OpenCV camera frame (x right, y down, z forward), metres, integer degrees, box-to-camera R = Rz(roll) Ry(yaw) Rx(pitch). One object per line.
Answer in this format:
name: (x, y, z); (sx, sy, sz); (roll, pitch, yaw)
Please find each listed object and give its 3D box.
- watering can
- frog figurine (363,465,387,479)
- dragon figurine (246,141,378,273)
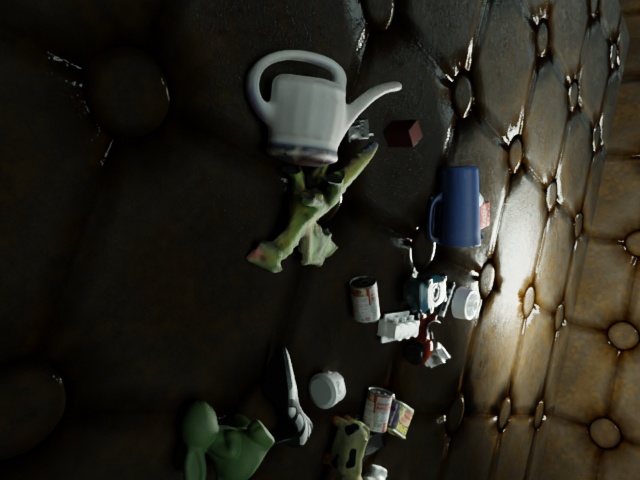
watering can: (0.014, -0.258, 1.047); (0.347, 0.104, 0.223); (4, 96, -26)
frog figurine: (0.148, 0.703, 1.389); (0.136, 0.123, 0.161); (45, 75, -22)
dragon figurine: (0.003, -0.057, 1.136); (0.416, 0.123, 0.237); (-29, 135, -40)
